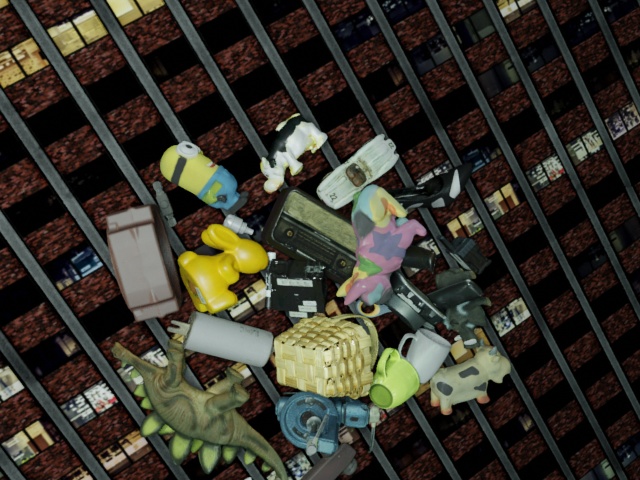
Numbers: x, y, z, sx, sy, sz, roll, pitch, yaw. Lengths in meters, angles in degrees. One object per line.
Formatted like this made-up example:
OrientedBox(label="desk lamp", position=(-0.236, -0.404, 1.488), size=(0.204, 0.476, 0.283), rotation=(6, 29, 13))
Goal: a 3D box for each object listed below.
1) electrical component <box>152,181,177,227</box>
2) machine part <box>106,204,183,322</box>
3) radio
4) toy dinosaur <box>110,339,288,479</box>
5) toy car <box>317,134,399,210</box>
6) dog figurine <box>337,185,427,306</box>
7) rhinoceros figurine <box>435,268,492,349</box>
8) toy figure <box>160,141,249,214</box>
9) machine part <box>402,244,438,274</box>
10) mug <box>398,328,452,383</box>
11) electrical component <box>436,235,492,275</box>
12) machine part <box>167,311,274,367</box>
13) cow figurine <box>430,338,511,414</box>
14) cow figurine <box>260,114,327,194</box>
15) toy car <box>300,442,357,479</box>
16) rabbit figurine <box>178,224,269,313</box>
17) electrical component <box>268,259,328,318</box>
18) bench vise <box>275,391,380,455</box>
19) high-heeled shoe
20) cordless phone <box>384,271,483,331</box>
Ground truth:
OrientedBox(label="electrical component", position=(-0.305, -0.070, 1.055), size=(0.021, 0.063, 0.094), rotation=(-21, 100, -12))
OrientedBox(label="machine part", position=(-0.320, 0.038, 0.987), size=(0.087, 0.201, 0.201), rotation=(-13, 97, -10))
OrientedBox(label="radio", position=(-0.002, -0.003, 1.125), size=(0.229, 0.073, 0.131), rotation=(30, 86, -13))
OrientedBox(label="toy dinosaur", position=(-0.228, 0.353, 1.084), size=(0.471, 0.105, 0.198), rotation=(33, 93, -4))
OrientedBox(label="toy car", position=(0.082, -0.145, 1.145), size=(0.202, 0.056, 0.073), rotation=(-40, 101, -7))
OrientedBox(label="dog figurine", position=(0.095, 0.023, 1.063), size=(0.191, 0.108, 0.219), rotation=(41, 87, -15))
OrientedBox(label="rhinoceros figurine", position=(0.322, 0.153, 1.213), size=(0.112, 0.073, 0.190), rotation=(-25, 98, -12))
OrientedBox(label="toy figure", position=(-0.230, -0.119, 1.062), size=(0.180, 0.082, 0.089), rotation=(41, 82, -15))
OrientedBox(label="machine part", position=(0.197, 0.030, 1.191), size=(0.139, 0.039, 0.084), rotation=(18, 94, -14))
OrientedBox(label="mug", position=(0.223, 0.258, 1.194), size=(0.109, 0.081, 0.107), rotation=(20, 98, -19))
OrientedBox(label="electrical component", position=(0.318, 0.021, 1.205), size=(0.048, 0.075, 0.119), rotation=(-46, 99, -6))
OrientedBox(label="machine part", position=(-0.185, 0.201, 1.087), size=(0.243, 0.079, 0.079), rotation=(19, 89, -17))
OrientedBox(label="cow figurine", position=(0.343, 0.306, 1.226), size=(0.195, 0.085, 0.127), rotation=(-13, 103, -11))
OrientedBox(label="cow figurine", position=(-0.073, -0.178, 1.101), size=(0.098, 0.068, 0.167), rotation=(44, 80, -7))
OrientedBox(label="toy car", position=(-0.006, 0.517, 1.169), size=(0.089, 0.053, 0.202), rotation=(44, 87, -17))
OrientedBox(label="rabbit figurine", position=(-0.190, 0.048, 1.081), size=(0.173, 0.122, 0.162), rotation=(-26, 90, -24))
OrientedBox(label="electrical component", position=(-0.043, 0.102, 1.098), size=(0.115, 0.058, 0.134), rotation=(5, 133, 8))
OrientedBox(label="bench vise", position=(0.014, 0.371, 1.080), size=(0.224, 0.240, 0.128), rotation=(15, 94, 2))
OrientedBox(label="high-heeled shoe", position=(0.199, -0.114, 1.146), size=(0.249, 0.086, 0.145), rotation=(-42, 123, 11))
OrientedBox(label="cordless phone", position=(0.234, 0.107, 1.130), size=(0.146, 0.184, 0.089), rotation=(42, 50, -12))
